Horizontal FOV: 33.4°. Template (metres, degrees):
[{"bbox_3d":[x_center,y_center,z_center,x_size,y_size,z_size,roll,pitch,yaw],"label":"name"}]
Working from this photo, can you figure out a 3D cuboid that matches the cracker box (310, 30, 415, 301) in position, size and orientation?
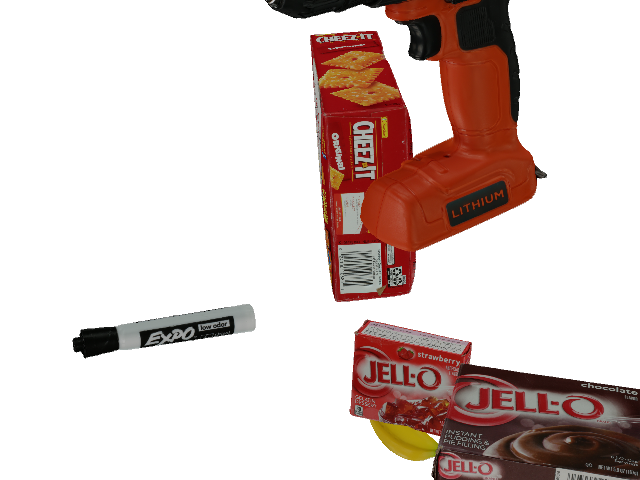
[{"bbox_3d":[0.034,-0.071,0.911,0.072,0.164,0.213,-4,27,0],"label":"cracker box"}]

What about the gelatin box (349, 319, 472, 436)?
[{"bbox_3d":[0.069,0.107,0.826,0.089,0.073,0.030,11,22,19],"label":"gelatin box"}]

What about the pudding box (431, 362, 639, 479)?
[{"bbox_3d":[0.127,0.115,0.613,0.113,0.039,0.090,9,28,12],"label":"pudding box"}]

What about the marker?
[{"bbox_3d":[-0.103,0.060,0.708,0.121,0.020,0.020,-8,3,-20],"label":"marker"}]

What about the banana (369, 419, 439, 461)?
[{"bbox_3d":[0.080,0.175,1.120,0.069,0.037,0.198,10,24,-20],"label":"banana"}]

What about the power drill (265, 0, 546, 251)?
[{"bbox_3d":[0.055,-0.091,0.563,0.184,0.188,0.057,-22,37,-25],"label":"power drill"}]
